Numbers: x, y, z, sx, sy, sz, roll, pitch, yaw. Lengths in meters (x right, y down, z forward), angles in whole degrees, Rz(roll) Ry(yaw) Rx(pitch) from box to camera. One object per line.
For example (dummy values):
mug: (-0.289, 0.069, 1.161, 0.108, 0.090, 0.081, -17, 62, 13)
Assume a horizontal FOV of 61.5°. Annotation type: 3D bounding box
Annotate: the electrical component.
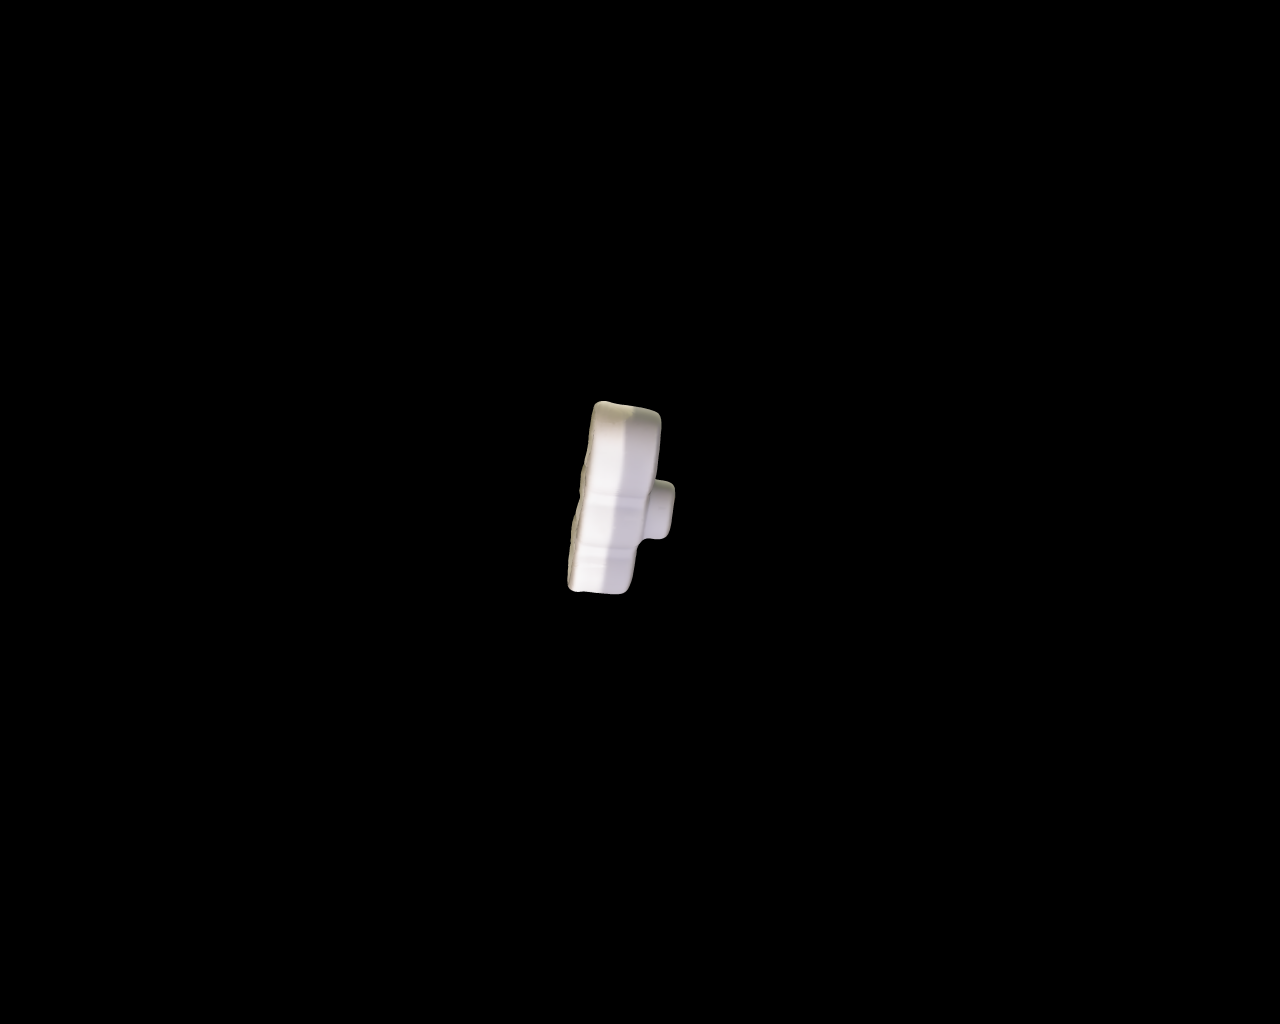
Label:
electrical component: (0.001, -0.003, 0.650, 0.074, 0.138, 0.052, 7, 43, -7)
